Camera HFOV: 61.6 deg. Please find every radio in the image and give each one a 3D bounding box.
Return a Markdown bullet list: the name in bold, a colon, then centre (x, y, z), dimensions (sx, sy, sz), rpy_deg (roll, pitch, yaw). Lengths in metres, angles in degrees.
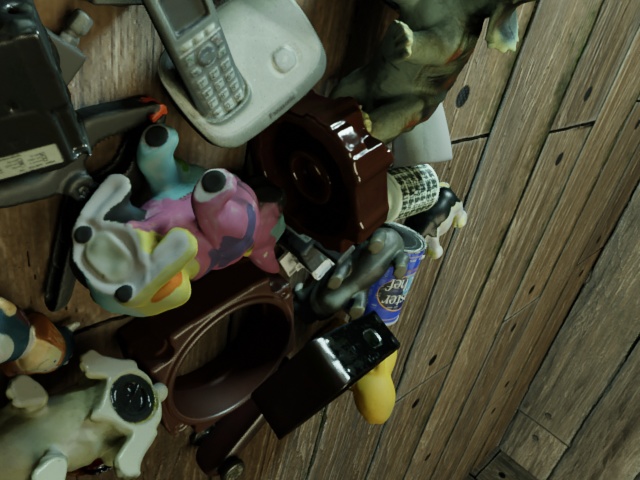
- **radio**: centre (0.019, 0.175, 0.741), dimensions (0.131, 0.073, 0.229), rpy_deg (-44, 166, 21)

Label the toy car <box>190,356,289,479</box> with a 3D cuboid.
- **toy car**: centre (-0.105, 0.261, 0.803), dimensions (0.202, 0.089, 0.053), rpy_deg (-50, 145, -10)

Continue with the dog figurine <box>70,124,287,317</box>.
- **dog figurine**: centre (-0.113, 0.001, 0.526), dimensions (0.191, 0.109, 0.219), rpy_deg (-55, 160, -8)

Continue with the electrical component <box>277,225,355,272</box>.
- **electrical component**: centre (-0.001, -0.002, 0.676), dimensions (0.075, 0.119, 0.047), rpy_deg (-48, 145, -14)

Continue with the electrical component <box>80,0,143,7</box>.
- **electrical component**: centre (-0.146, -0.208, 0.386), dimensions (0.102, 0.045, 0.078), rpy_deg (-16, 129, -43)

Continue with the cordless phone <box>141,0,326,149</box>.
- **cordless phone**: centre (-0.076, -0.180, 0.438), dimensions (0.146, 0.089, 0.184), rpy_deg (-43, 152, -16)

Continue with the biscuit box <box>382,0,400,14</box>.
- **biscuit box**: centre (0.112, -0.290, 0.616), dimensions (0.202, 0.063, 0.059), rpy_deg (6, 114, -52)

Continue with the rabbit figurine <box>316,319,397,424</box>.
- **rabbit figurine**: centre (0.065, 0.224, 0.906), dimensions (0.162, 0.173, 0.121), rpy_deg (-54, 143, 7)

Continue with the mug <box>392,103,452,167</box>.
- **mug**: centre (0.137, -0.159, 0.741), dimensions (0.109, 0.081, 0.107), rpy_deg (-62, 147, -76)

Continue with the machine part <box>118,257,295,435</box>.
- **machine part**: centre (-0.128, 0.127, 0.662), dimensions (0.201, 0.087, 0.201), rpy_deg (-30, 138, -31)

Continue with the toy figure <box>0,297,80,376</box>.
- **toy figure**: centre (-0.276, 0.088, 0.476), dimensions (0.064, 0.058, 0.154), rpy_deg (-19, 151, 15)

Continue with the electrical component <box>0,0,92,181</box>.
- **electrical component**: centre (-0.223, -0.098, 0.340), dimensions (0.115, 0.058, 0.134), rpy_deg (-20, 145, -18)

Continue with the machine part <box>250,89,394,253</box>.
- **machine part**: centre (-0.001, -0.073, 0.571), dimensions (0.056, 0.180, 0.179), rpy_deg (-36, 142, -32)

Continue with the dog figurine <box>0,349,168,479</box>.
- **dog figurine**: centre (-0.263, 0.198, 0.527), dimensions (0.190, 0.121, 0.172), rpy_deg (-35, 151, 31)

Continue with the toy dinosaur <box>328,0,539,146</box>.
- **toy dinosaur**: centre (0.103, -0.186, 0.589), dimensions (0.192, 0.131, 0.404), rpy_deg (-12, 158, -32)

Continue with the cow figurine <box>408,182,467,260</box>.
- **cow figurine**: centre (0.181, -0.018, 0.930), dimensions (0.167, 0.068, 0.098), rpy_deg (-48, 140, -16)

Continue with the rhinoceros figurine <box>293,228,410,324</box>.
- **rhinoceros figurine**: centre (0.037, 0.052, 0.762), dimensions (0.190, 0.112, 0.073), rpy_deg (-41, 111, 13)

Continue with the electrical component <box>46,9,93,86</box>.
- **electrical component**: centre (-0.209, -0.136, 0.388), dimensions (0.094, 0.021, 0.063), rpy_deg (-49, 147, 6)
